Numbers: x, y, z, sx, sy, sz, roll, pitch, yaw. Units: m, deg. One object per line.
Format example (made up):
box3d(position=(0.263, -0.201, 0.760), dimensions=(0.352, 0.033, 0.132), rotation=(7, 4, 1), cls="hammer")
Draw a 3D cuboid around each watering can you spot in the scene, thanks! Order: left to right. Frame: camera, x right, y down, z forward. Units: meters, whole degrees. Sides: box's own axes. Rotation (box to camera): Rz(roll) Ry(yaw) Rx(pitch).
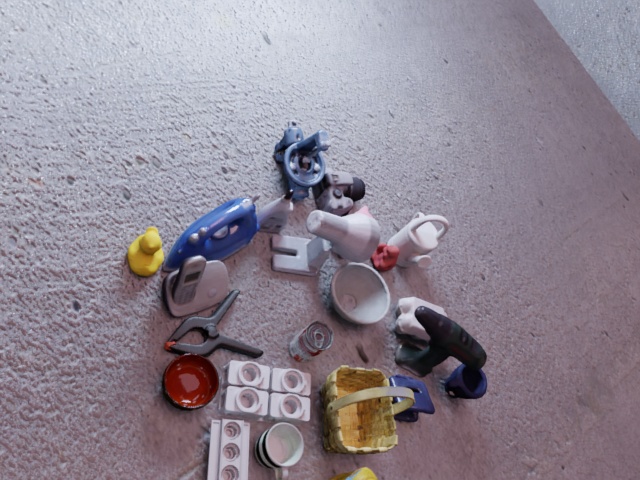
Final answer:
box3d(position=(0.276, -0.002, 1.556), dimensions=(0.101, 0.193, 0.172), rotation=(-2, 64, -30), cls="watering can")

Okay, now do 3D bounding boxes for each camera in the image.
box3d(position=(0.064, -0.131, 1.571), dimensions=(0.137, 0.100, 0.143), rotation=(-2, 64, -30), cls="camera")

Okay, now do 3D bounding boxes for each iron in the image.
box3d(position=(-0.240, -0.021, 1.306), dimensions=(0.118, 0.141, 0.259), rotation=(49, 51, 4), cls="iron")

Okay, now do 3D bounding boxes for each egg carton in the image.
box3d(position=(0.267, 0.214, 1.503), dimensions=(0.151, 0.069, 0.107), rotation=(21, 54, -18), cls="egg carton")

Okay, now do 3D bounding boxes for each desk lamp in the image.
box3d(position=(0.013, 0.005, 1.389), dimensions=(0.204, 0.213, 0.118), rotation=(8, 59, -25), cls="desk lamp")

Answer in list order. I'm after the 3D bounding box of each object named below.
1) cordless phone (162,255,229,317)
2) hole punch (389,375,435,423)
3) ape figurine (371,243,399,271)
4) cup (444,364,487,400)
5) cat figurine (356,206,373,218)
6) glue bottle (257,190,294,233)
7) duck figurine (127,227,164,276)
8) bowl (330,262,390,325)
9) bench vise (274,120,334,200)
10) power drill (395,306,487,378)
box3d(position=(-0.250, 0.080, 1.213), dimensions=(0.148, 0.184, 0.094), rotation=(-21, 74, -36), cls="cordless phone")
box3d(position=(0.208, 0.372, 1.363), dimensions=(0.109, 0.091, 0.101), rotation=(15, 56, -21), cls="hole punch")
box3d(position=(0.181, 0.042, 1.541), dimensions=(0.076, 0.092, 0.078), rotation=(34, 51, -8), cls="ape figurine")
box3d(position=(0.348, 0.366, 1.443), dimensions=(0.118, 0.094, 0.091), rotation=(-1, 63, -30), cls="cup")
box3d(position=(0.096, -0.028, 1.517), dimensions=(0.067, 0.117, 0.128), rotation=(42, 51, -2), cls="cat figurine")
box3d(position=(-0.101, -0.073, 1.397), dimensions=(0.078, 0.173, 0.037), rotation=(9, 58, -25), cls="glue bottle")
box3d(position=(-0.372, 0.021, 1.242), dimensions=(0.078, 0.086, 0.104), rotation=(14, 57, -22), cls="duck figurine")
box3d(position=(0.089, 0.145, 1.440), dimensions=(0.168, 0.074, 0.167), rotation=(14, 57, -22), cls="bowl")
box3d(position=(-0.050, -0.237, 1.492), dimensions=(0.122, 0.219, 0.207), rotation=(-21, 74, -37), cls="bench vise")
box3d(position=(0.277, 0.257, 1.394), dimensions=(0.230, 0.208, 0.076), rotation=(30, 52, -11), cls="power drill")
